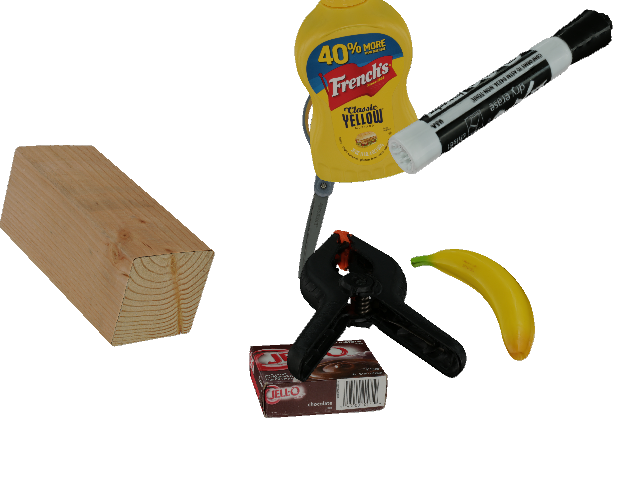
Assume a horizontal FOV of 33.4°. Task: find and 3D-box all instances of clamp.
[{"bbox_3d":[0.038,0.047,0.766,0.120,0.039,0.171,9,32,-5],"label":"clamp"}]

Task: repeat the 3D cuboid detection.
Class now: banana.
[{"bbox_3d":[0.174,0.057,1.116,0.069,0.037,0.198,-36,39,-8],"label":"banana"}]

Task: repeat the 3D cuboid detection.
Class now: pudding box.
[{"bbox_3d":[-0.004,0.124,0.971,0.113,0.039,0.090,0,17,-12],"label":"pudding box"}]

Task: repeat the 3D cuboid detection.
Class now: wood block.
[{"bbox_3d":[-0.202,-0.002,0.985,0.090,0.091,0.206,-6,34,-45],"label":"wood block"}]

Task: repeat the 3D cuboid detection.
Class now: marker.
[{"bbox_3d":[0.082,-0.068,0.471,0.121,0.020,0.020,-34,11,-16],"label":"marker"}]

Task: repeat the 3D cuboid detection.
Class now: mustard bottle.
[{"bbox_3d":[0.029,-0.142,0.880,0.096,0.191,0.058,-8,35,3],"label":"mustard bottle"}]

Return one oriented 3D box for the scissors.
[{"bbox_3d":[0.022,-0.061,1.074,0.096,0.202,0.016,-2,-11,0],"label":"scissors"}]
